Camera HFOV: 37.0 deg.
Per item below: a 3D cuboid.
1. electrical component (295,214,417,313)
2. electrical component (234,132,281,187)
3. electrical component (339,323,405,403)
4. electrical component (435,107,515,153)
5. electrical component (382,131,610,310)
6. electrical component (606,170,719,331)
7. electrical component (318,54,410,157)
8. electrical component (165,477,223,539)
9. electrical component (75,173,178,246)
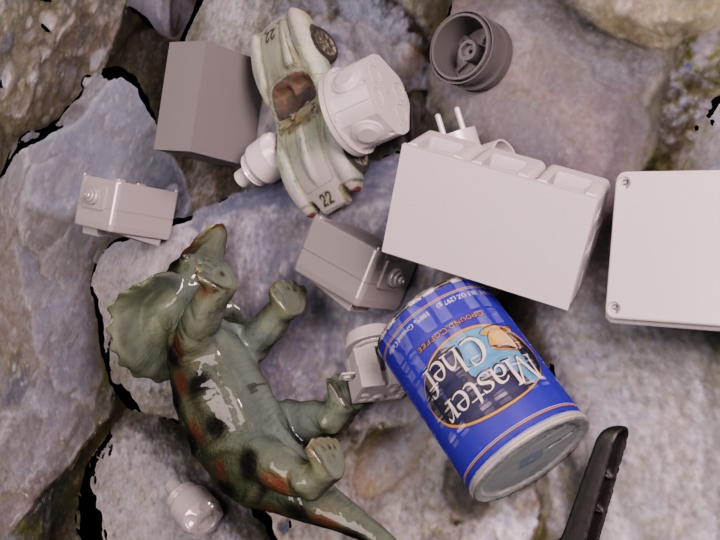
[{"bbox_3d":[0.000,0.000,0.927,0.096,0.062,0.061,29,102,36],"label":"electrical component"},{"bbox_3d":[-0.093,-0.101,1.024,0.062,0.043,0.043,-31,66,32],"label":"electrical component"},{"bbox_3d":[0.013,0.079,0.912,0.048,0.066,0.055,116,146,-58],"label":"electrical component"},{"bbox_3d":[0.082,-0.093,0.879,0.077,0.044,0.079,-16,93,35],"label":"electrical component"},{"bbox_3d":[0.103,-0.041,0.817,0.150,0.062,0.089,18,114,17],"label":"electrical component"},{"bbox_3d":[0.234,-0.012,0.750,0.109,0.056,0.108,3,86,38],"label":"electrical component"},{"bbox_3d":[0.004,-0.143,0.932,0.051,0.080,0.080,-20,72,29],"label":"electrical component"},{"bbox_3d":[-0.165,0.225,1.038,0.062,0.043,0.043,37,107,36],"label":"electrical component"},{"bbox_3d":[-0.245,-0.062,1.102,0.062,0.096,0.061,12,93,38],"label":"electrical component"}]
